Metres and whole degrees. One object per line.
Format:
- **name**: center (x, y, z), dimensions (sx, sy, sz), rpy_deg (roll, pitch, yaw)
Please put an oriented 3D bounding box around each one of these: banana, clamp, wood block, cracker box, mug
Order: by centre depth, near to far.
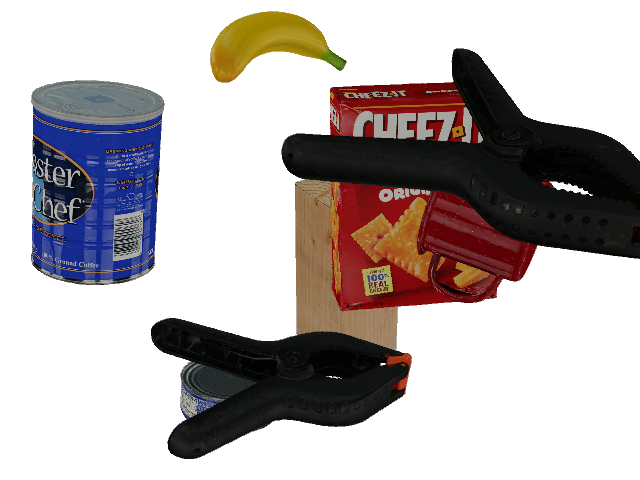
- **clamp**: center (0.093, -0.041, 0.586), dimensions (0.164, 0.036, 0.210), rpy_deg (-27, 43, -28)
- **clamp**: center (-0.024, 0.094, 0.674), dimensions (0.171, 0.039, 0.120), rpy_deg (2, 38, -6)
- **mug**: center (0.125, -0.008, 0.822), dimensions (0.081, 0.117, 0.093), rpy_deg (21, -8, 15)
- **banana**: center (-0.047, -0.181, 0.980), dimensions (0.070, 0.037, 0.197), rpy_deg (42, 32, 20)
- **cracker box**: center (0.094, -0.043, 1.050), dimensions (0.164, 0.214, 0.072), rpy_deg (-3, 21, -7)
- **wood block**: center (0.030, 0.032, 1.220), dimensions (0.090, 0.206, 0.090), rpy_deg (-17, 32, -29)

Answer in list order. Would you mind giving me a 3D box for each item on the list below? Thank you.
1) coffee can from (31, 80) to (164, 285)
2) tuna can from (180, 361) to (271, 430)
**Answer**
- **coffee can**: center (-0.181, -0.049, 0.863), dimensions (0.103, 0.140, 0.103), rpy_deg (6, 22, -2)
- **tuna can**: center (-0.077, 0.130, 0.909), dimensions (0.086, 0.034, 0.086), rpy_deg (4, 20, -2)
